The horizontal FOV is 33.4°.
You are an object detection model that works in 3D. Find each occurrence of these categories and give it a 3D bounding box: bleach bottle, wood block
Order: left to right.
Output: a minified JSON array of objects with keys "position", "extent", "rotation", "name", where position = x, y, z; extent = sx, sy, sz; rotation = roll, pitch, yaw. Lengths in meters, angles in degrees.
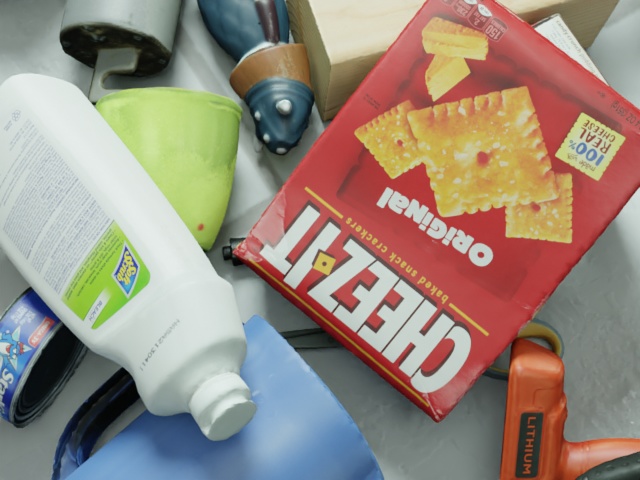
[{"position":[-0.118,0.016,0.595],"extent":[0.251,0.067,0.103],"rotation":[49,116,31],"name":"bleach bottle"},{"position":[0.088,-0.164,0.727],"extent":[0.206,0.091,0.090],"rotation":[-16,75,-8],"name":"wood block"}]

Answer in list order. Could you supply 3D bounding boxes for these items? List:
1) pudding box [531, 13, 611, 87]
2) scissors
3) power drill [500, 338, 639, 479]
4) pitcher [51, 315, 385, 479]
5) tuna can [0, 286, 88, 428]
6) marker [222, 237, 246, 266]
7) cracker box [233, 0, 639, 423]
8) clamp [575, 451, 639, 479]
[{"position":[0.161,-0.080,0.707],"extent":[0.039,0.090,0.113],"rotation":[-32,79,-14],"name":"pudding box"},{"position":[0.063,0.042,0.703],"extent":[0.201,0.016,0.096],"rotation":[10,72,0],"name":"scissors"},{"position":[0.203,0.107,0.626],"extent":[0.188,0.057,0.184],"rotation":[7,105,11],"name":"power drill"},{"position":[-0.093,0.157,0.609],"extent":[0.242,0.149,0.145],"rotation":[-37,101,-10],"name":"pitcher"},{"position":[-0.172,0.068,0.643],"extent":[0.034,0.086,0.086],"rotation":[29,74,7],"name":"tuna can"},{"position":[-0.005,0.001,0.709],"extent":[0.121,0.020,0.020],"rotation":[-8,74,-6],"name":"marker"},{"position":[0.077,-0.026,0.637],"extent":[0.164,0.072,0.214],"rotation":[39,100,6],"name":"cracker box"},{"position":[0.169,0.201,0.610],"extent":[0.164,0.036,0.210],"rotation":[42,108,4],"name":"clamp"}]
